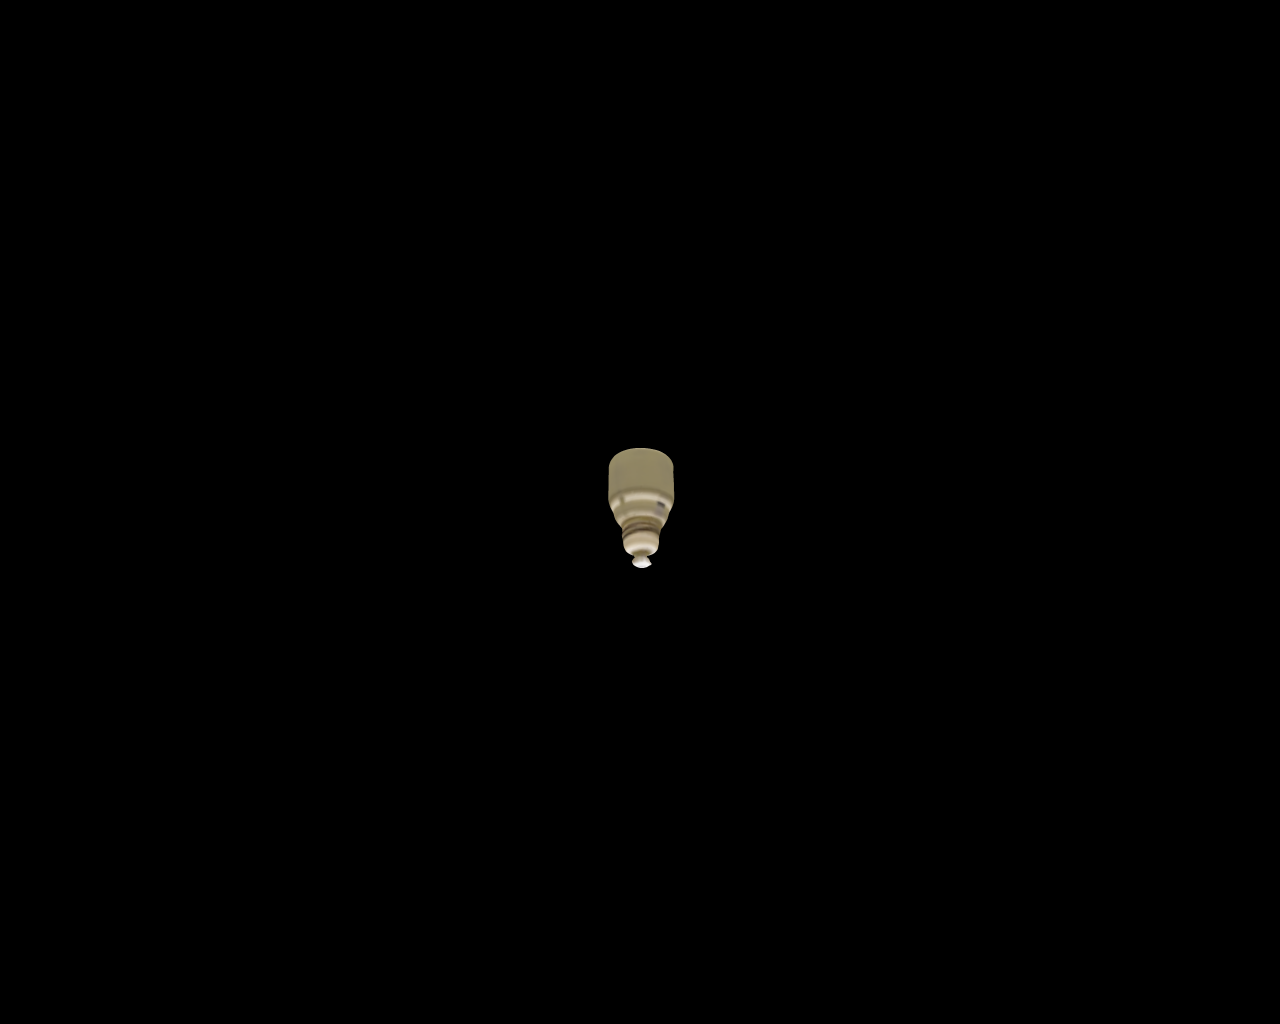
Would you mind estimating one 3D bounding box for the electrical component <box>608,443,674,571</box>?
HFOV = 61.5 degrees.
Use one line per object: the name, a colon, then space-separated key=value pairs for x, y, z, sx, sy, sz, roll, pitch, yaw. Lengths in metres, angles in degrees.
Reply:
electrical component: x=0.001 y=-0.003 z=0.650 sx=0.040 sy=0.078 sz=0.040 roll=0 pitch=-26 yaw=0
